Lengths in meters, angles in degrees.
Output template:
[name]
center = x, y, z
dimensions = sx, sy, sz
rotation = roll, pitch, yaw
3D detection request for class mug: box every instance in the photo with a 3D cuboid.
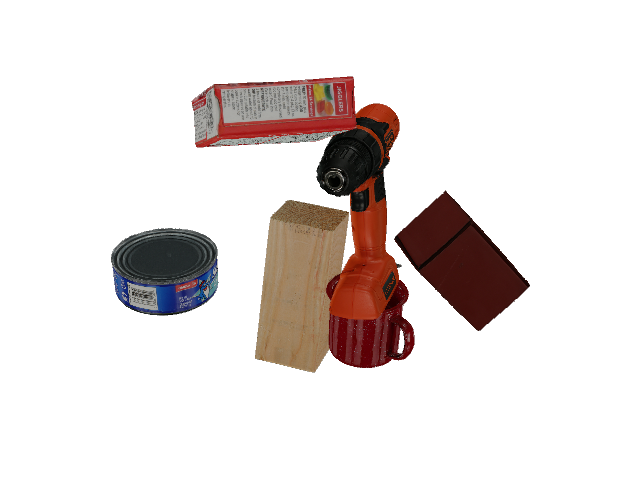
[mug]
center = 0.060, 0.095, 1.210
dimensions = 0.117, 0.081, 0.093
rotation = 26, 37, 35

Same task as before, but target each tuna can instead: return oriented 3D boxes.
[tuna can]
center = -0.126, 0.025, 0.869
dimensions = 0.086, 0.034, 0.086
rotation = 0, 30, 0

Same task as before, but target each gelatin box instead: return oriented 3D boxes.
[gelatin box]
center = -0.027, -0.069, 0.575
dimensions = 0.073, 0.030, 0.089
rotation = -5, 3, -13

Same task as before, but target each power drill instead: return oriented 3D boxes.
[power drill]
center = 0.038, -0.023, 1.016
dimensions = 0.057, 0.188, 0.184
rotation = 7, 24, 16

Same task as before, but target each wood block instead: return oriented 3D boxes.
[wood block]
center = -0.026, 0.061, 1.454
dimensions = 0.090, 0.206, 0.090
rotation = 12, 21, 11

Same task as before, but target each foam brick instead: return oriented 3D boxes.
[foam brick]
center = 0.101, 0.015, 0.759
dimensions = 0.078, 0.051, 0.053
rotation = 44, 8, -31
